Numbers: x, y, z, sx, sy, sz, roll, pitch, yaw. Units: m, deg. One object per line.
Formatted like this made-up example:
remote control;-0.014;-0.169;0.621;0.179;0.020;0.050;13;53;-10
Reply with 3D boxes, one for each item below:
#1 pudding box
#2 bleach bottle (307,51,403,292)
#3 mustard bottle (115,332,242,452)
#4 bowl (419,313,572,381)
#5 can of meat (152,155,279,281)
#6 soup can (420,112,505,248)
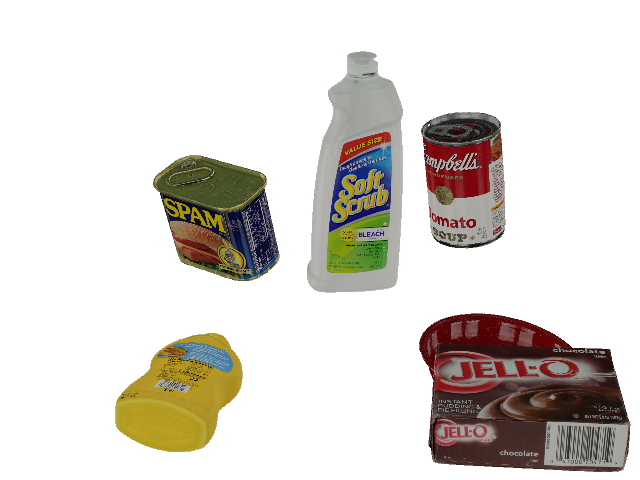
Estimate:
pudding box;0.124;0.099;0.648;0.113;0.039;0.090;3;24;6
bleach bottle;0.035;-0.071;1.116;0.102;0.251;0.068;-2;25;-3
mustard bottle;-0.133;0.145;1.104;0.096;0.058;0.191;9;22;10
bowl;0.173;0.134;1.044;0.162;0.055;0.162;5;26;-3
can of meat;-0.089;-0.018;0.930;0.102;0.084;0.057;17;45;33
soup can;0.126;-0.053;0.935;0.068;0.102;0.068;-6;28;3
